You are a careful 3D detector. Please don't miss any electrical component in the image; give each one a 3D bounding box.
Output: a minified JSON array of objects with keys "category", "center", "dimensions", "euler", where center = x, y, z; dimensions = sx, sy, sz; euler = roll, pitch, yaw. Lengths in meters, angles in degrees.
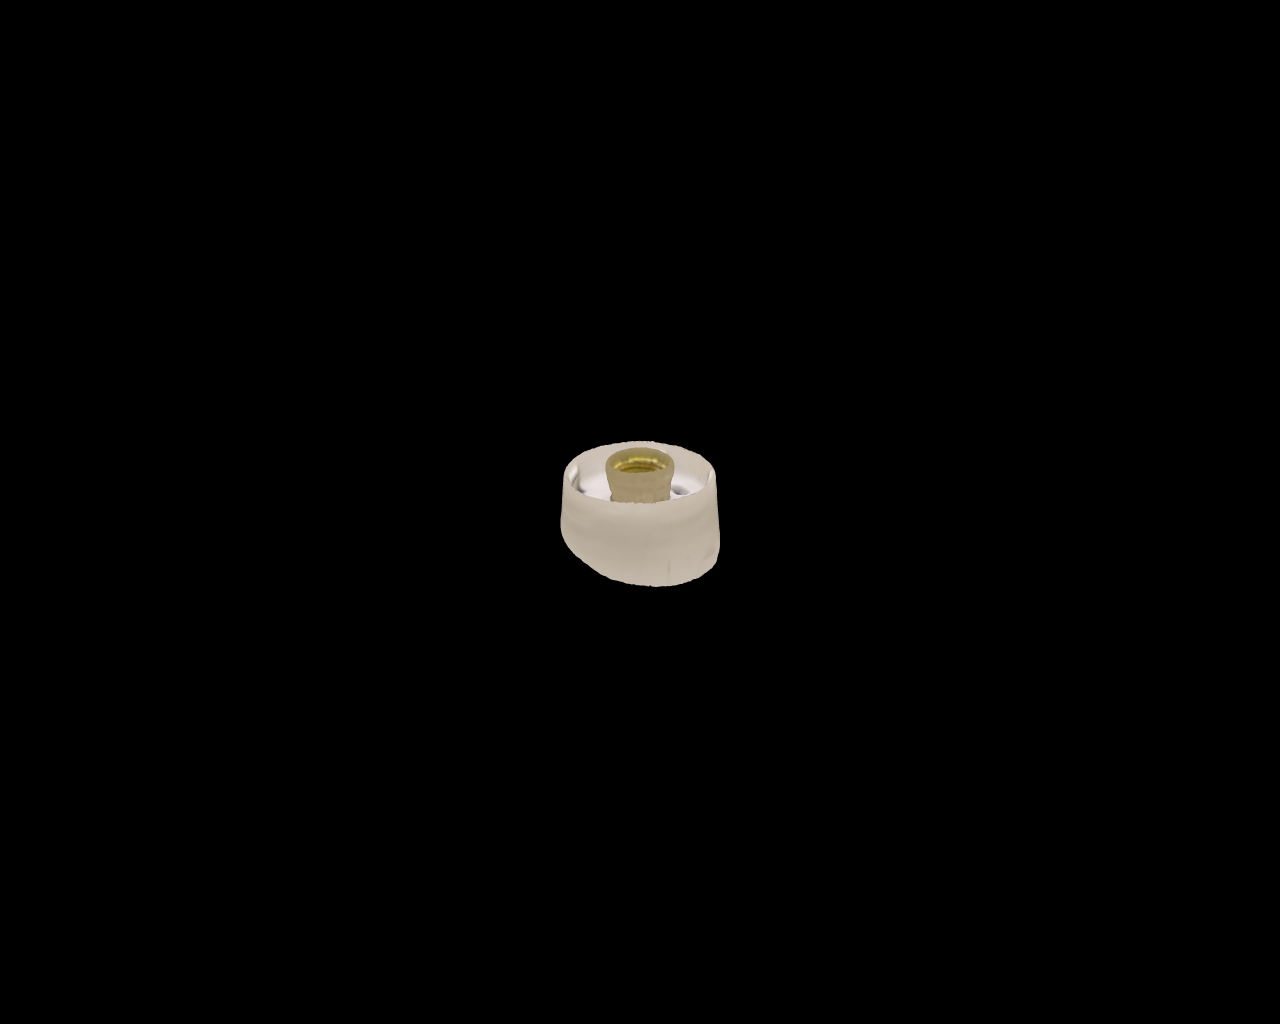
[{"category":"electrical component","center":[0.001,-0.003,0.650],"dimensions":[0.099,0.064,0.099],"euler":[0,27,0]}]
